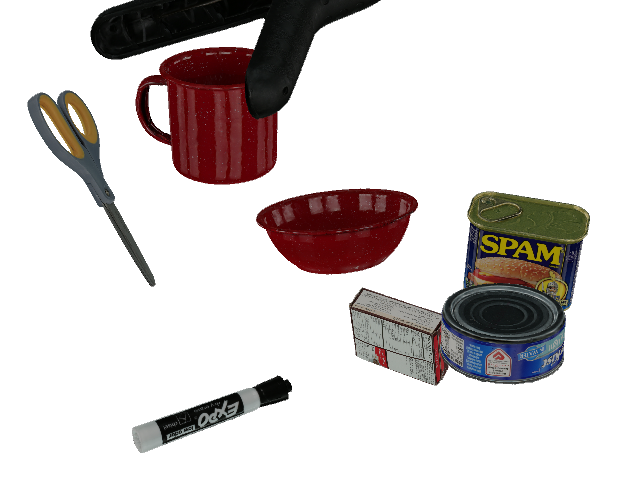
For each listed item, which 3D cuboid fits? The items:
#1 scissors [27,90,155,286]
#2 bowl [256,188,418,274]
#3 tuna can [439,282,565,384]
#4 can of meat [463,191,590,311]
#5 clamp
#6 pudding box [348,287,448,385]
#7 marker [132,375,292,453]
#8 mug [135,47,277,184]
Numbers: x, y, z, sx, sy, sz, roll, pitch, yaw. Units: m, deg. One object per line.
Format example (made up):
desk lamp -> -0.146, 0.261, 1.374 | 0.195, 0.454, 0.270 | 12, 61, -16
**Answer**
scissors -> -0.202, -0.058, 0.992 | 0.016, 0.201, 0.096 | -24, 27, 19
bowl -> 0.019, -0.006, 1.063 | 0.162, 0.055, 0.162 | -6, 16, 2
tuna can -> 0.126, 0.062, 0.737 | 0.086, 0.034, 0.086 | -2, 25, 1
can of meat -> 0.177, 0.012, 0.933 | 0.102, 0.084, 0.057 | 10, 36, 13
clamp -> -0.013, -0.116, 0.516 | 0.171, 0.039, 0.120 | -35, 52, -22
pudding box -> 0.092, 0.112, 1.244 | 0.114, 0.090, 0.039 | 16, 46, 26
marker -> -0.075, 0.122, 0.761 | 0.120, 0.020, 0.020 | -17, 7, -26
mug -> -0.086, -0.096, 0.814 | 0.117, 0.081, 0.093 | 6, 28, 10
